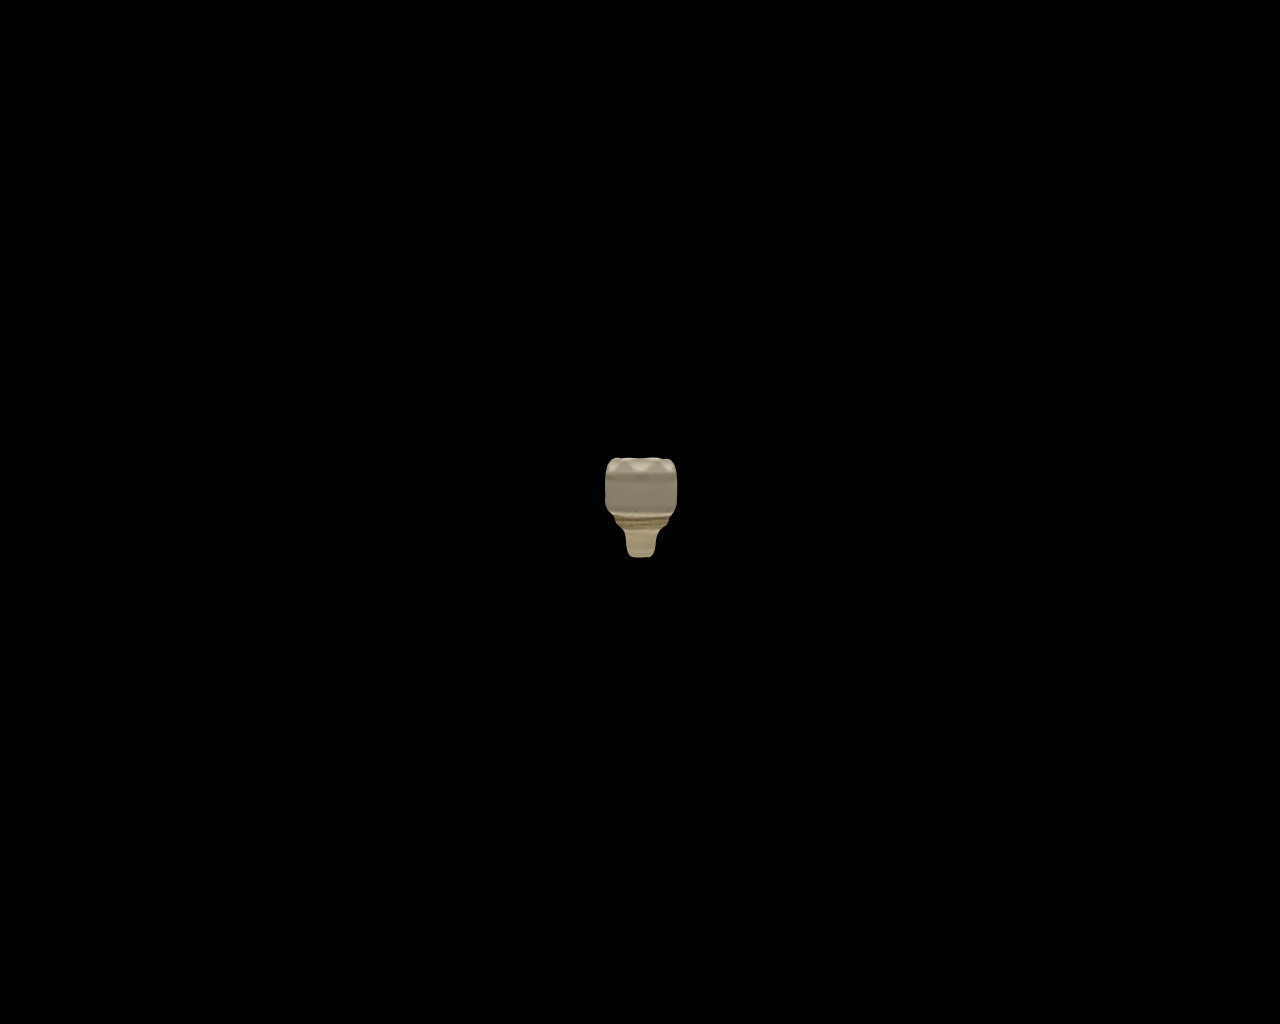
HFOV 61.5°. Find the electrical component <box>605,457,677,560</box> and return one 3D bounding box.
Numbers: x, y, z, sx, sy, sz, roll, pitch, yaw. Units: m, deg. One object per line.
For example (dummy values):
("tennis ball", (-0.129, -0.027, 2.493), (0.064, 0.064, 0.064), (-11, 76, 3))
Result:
("electrical component", (0.001, -0.003, 0.650), (0.043, 0.062, 0.043), (0, 2, 0))
